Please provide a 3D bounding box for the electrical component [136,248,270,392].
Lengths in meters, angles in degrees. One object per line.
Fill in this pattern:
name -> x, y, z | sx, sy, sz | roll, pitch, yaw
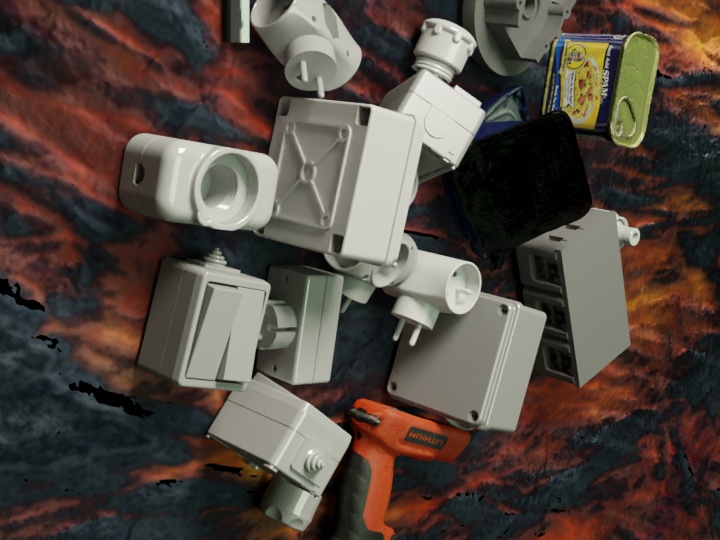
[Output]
electrical component -> -0.105, 0.033, 0.749 | 0.062, 0.061, 0.096 | 12, 92, -45

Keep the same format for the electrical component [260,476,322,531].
electrical component -> -0.050, 0.171, 0.852 | 0.043, 0.043, 0.062 | 38, 73, -43

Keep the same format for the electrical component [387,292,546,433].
electrical component -> 0.090, 0.072, 0.915 | 0.056, 0.109, 0.108 | 17, 89, -48

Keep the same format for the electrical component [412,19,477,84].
electrical component -> 0.063, -0.169, 0.873 | 0.048, 0.048, 0.062 | 24, 91, -45

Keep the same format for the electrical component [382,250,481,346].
electrical component -> 0.050, 0.024, 0.886 | 0.043, 0.077, 0.079 | 31, 78, -44

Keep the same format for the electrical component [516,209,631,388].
electrical component -> 0.206, 0.023, 1.048 | 0.089, 0.062, 0.150 | -32, 121, -34

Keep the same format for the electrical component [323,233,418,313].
electrical component -> 0.000, 0.000, 0.851 | 0.077, 0.044, 0.079 | 15, 109, -58

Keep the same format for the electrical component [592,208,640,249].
electrical component -> 0.248, -0.038, 1.072 | 0.043, 0.062, 0.043 | -13, 110, -42

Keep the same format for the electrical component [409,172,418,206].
electrical component -> 0.007, -0.070, 0.828 | 0.044, 0.065, 0.044 | -14, 111, -42

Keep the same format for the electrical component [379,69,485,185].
electrical component -> 0.046, -0.111, 0.841 | 0.062, 0.096, 0.061 | 33, 76, -14

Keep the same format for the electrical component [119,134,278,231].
electrical component -> -0.105, -0.058, 0.727 | 0.095, 0.059, 0.053 | 5, 97, -45

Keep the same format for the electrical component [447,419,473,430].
electrical component -> 0.104, 0.114, 0.985 | 0.055, 0.048, 0.066 | -41, 126, -39

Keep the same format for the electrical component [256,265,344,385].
electrical component -> -0.060, 0.041, 0.805 | 0.076, 0.047, 0.083 | 1, 100, -44

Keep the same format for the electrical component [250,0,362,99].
electrical component -> -0.036, -0.154, 0.763 | 0.077, 0.043, 0.079 | 39, 33, -43

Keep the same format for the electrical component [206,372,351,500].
electrical component -> -0.054, 0.122, 0.797 | 0.062, 0.096, 0.061 | 44, 69, -41

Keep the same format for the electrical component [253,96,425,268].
electrical component -> -0.017, -0.065, 0.776 | 0.056, 0.109, 0.108 | 9, 94, -43
